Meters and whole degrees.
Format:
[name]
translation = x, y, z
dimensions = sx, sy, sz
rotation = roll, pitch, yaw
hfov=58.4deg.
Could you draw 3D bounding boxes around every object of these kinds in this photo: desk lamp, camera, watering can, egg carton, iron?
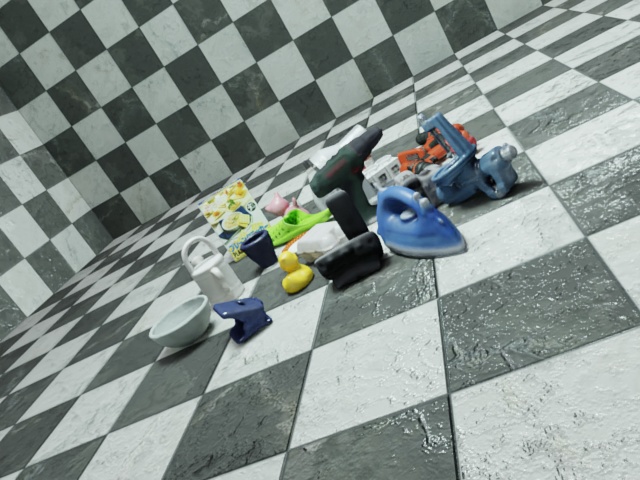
[desk lamp]
translation = 0.103, -0.192, 1.568
dimensions = 0.203, 0.214, 0.117
rotation = -31, 18, 0
[camera]
translation = 0.229, -0.127, 1.372
dimensions = 0.143, 0.101, 0.136
rotation = -31, 17, 0
[watering can]
translation = -0.298, 0.080, 1.523
dimensions = 0.172, 0.194, 0.101
rotation = -13, 25, 44
[egg carton]
translation = 0.013, 0.005, 1.420
dimensions = 0.107, 0.069, 0.149
rotation = -43, 21, -33
[iron]
translation = 0.191, -0.052, 1.160
dimensions = 0.119, 0.142, 0.257
rotation = -36, 18, -13

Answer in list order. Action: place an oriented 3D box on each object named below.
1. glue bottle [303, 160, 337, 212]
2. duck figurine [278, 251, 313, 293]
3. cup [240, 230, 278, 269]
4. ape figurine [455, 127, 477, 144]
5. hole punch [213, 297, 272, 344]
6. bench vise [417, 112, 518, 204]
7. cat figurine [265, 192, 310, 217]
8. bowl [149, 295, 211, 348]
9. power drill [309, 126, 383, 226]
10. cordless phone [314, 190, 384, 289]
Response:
[glue bottle]
translation = -0.004, -0.170, 1.754
dimensions = 0.078, 0.173, 0.037
rotation = -36, 18, -15
[duck figurine]
translation = -0.067, 0.069, 1.352
dimensions = 0.077, 0.086, 0.104
rotation = -25, 19, 19
[cup]
translation = -0.163, 0.028, 1.607
dimensions = 0.091, 0.095, 0.117
rotation = -30, 18, 5
[ape figurine]
translation = 0.367, -0.259, 1.517
dimensions = 0.077, 0.092, 0.076
rotation = -10, 27, 49
[hole punch]
translation = -0.173, 0.160, 1.267
dimensions = 0.101, 0.091, 0.108
rotation = -36, 18, -15
[bench vise]
translation = 0.309, -0.189, 1.210
dimensions = 0.206, 0.220, 0.122
rotation = -20, 21, 33
[cat figurine]
translation = -0.110, -0.102, 1.836
dimensions = 0.127, 0.118, 0.067
rotation = -13, 25, 45
[bowl]
translation = -0.331, 0.214, 1.412
dimensions = 0.167, 0.075, 0.167
rotation = -28, 18, 10
[power drill]
translation = 0.100, -0.148, 1.463
dimensions = 0.229, 0.209, 0.075
rotation = -31, 18, 2
[cordless phone]
translation = 0.040, -0.005, 1.208
dimensions = 0.147, 0.185, 0.094
rotation = -30, 18, 5
